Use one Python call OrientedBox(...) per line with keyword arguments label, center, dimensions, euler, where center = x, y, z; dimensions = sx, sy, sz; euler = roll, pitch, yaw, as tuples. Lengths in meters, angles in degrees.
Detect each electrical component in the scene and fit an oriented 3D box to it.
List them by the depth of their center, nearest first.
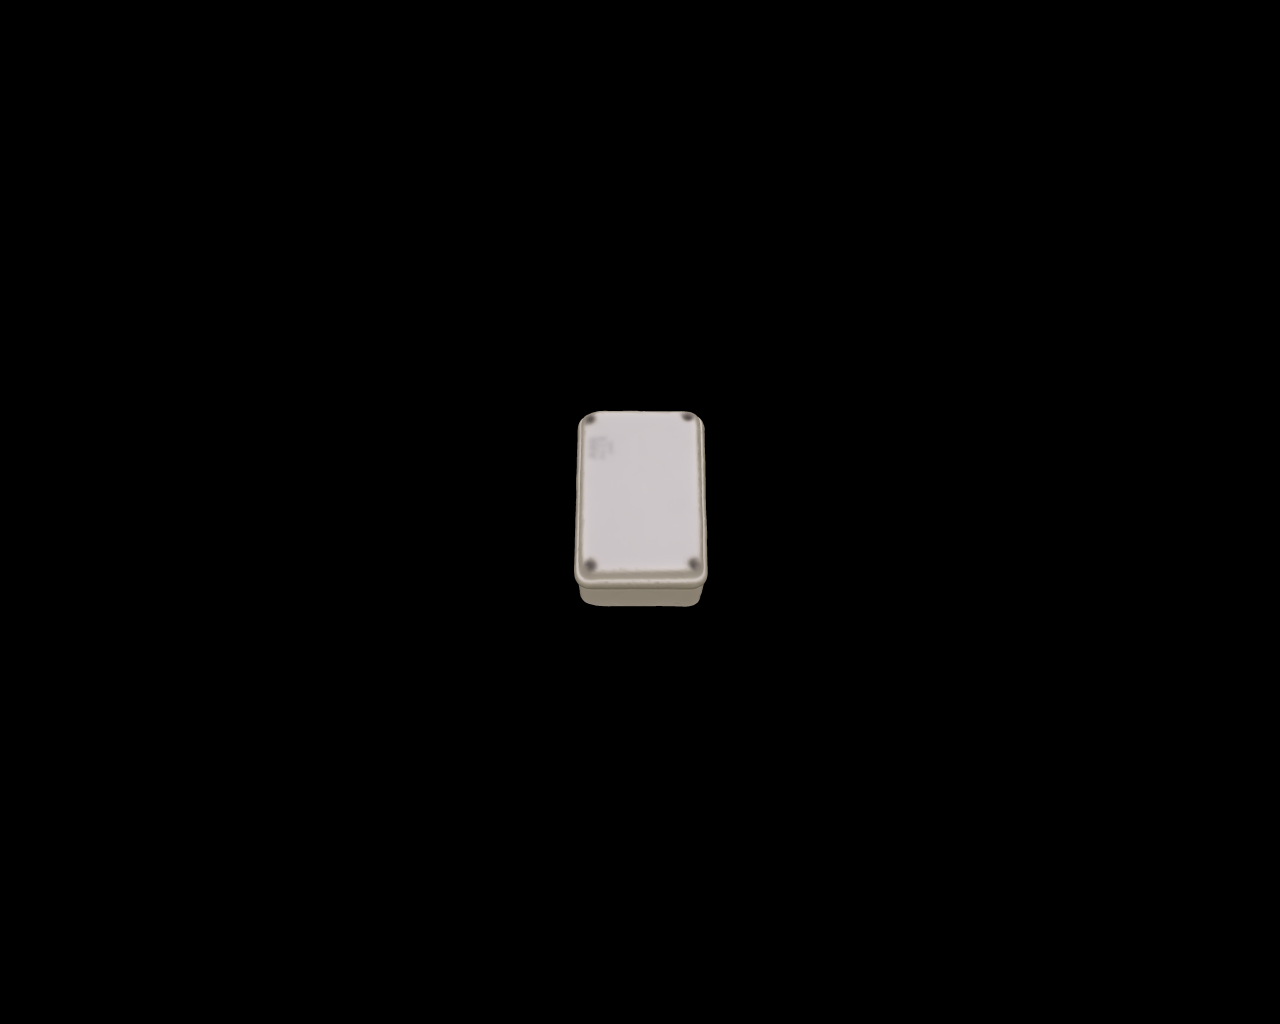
OrientedBox(label="electrical component", center=(0.001, -0.003, 0.650), dimensions=(0.078, 0.113, 0.057), euler=(0, -24, 0))
